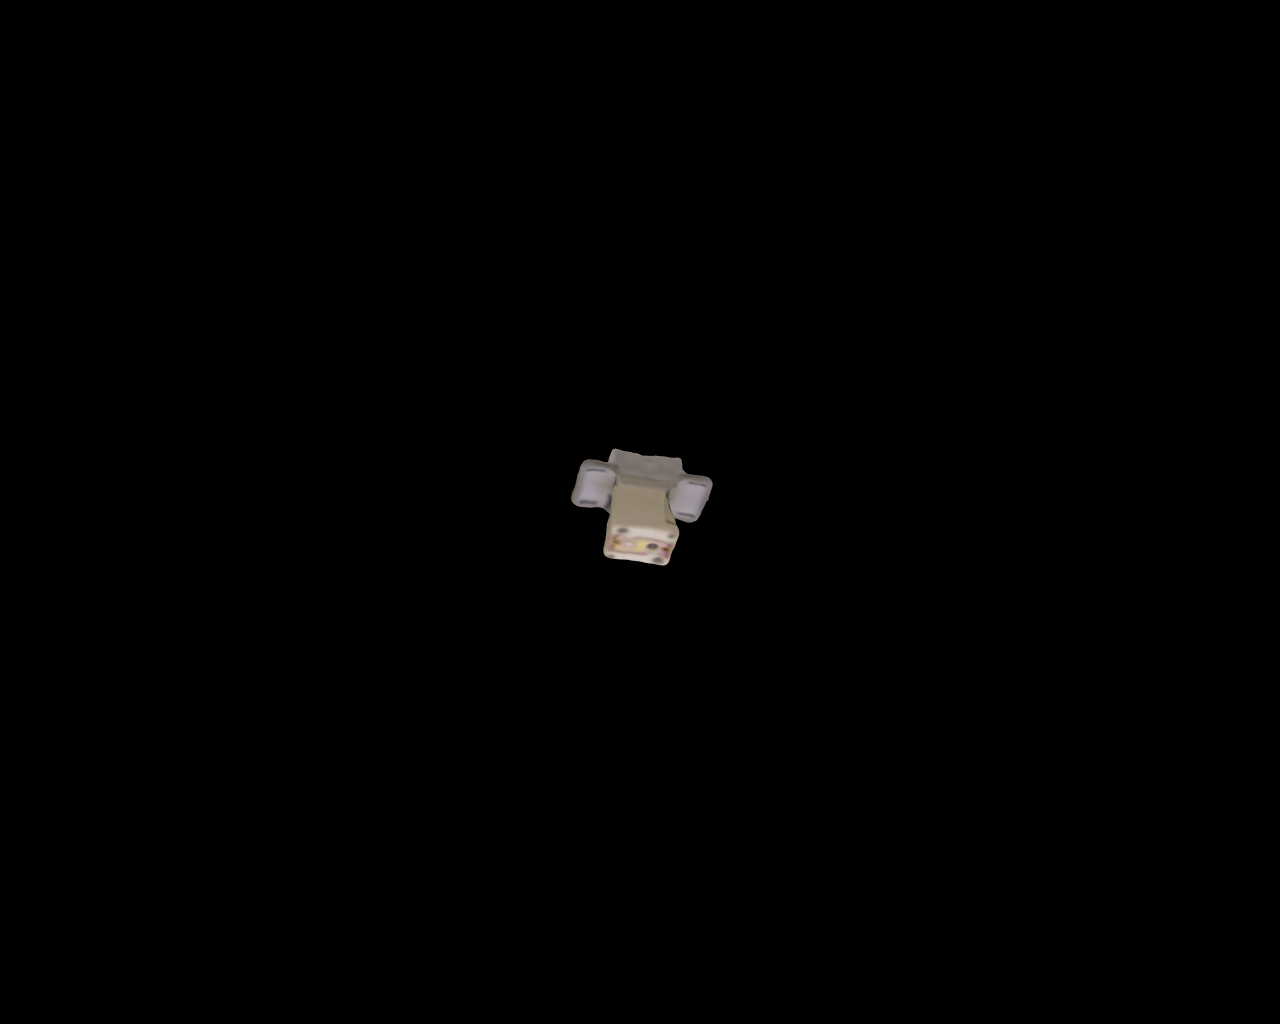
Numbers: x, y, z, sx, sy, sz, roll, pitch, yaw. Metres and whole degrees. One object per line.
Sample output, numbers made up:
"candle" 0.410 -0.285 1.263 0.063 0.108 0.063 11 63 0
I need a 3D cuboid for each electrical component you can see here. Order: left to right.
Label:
"electrical component" 0.001 -0.003 0.650 0.081 0.064 0.042 7 -39 -9
